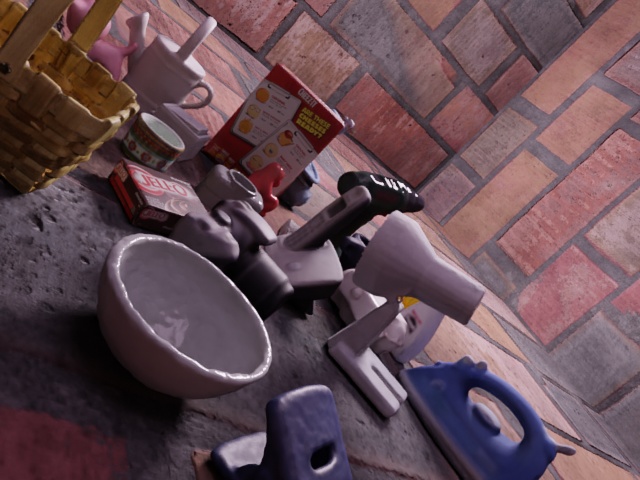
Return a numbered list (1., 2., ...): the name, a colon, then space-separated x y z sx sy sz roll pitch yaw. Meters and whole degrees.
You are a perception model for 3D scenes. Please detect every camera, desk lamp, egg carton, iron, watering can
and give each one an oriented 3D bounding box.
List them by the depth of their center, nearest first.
1. camera: -0.094 0.027 0.664 0.137 0.100 0.143 46 15 6
2. desk lamp: 0.110 0.096 0.802 0.203 0.213 0.118 48 15 12
3. iron: 0.243 0.261 0.857 0.257 0.141 0.119 51 16 23
4. egg carton: 0.077 0.115 0.947 0.108 0.069 0.150 32 19 -40
5. watering can: -0.248 -0.302 0.958 0.174 0.194 0.100 32 19 -40

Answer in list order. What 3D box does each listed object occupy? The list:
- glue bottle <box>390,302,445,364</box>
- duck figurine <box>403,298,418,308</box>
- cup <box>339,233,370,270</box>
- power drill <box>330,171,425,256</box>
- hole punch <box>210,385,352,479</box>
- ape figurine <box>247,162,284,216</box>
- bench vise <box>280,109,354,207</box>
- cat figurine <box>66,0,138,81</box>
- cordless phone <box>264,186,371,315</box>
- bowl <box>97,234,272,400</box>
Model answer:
1. glue bottle: 0.182 0.131 0.983 0.037 0.173 0.078 31 20 -43
2. duck figurine: 0.158 0.125 1.106 0.077 0.086 0.105 53 17 28
3. cup: 0.058 0.044 1.037 0.118 0.095 0.091 30 20 -44
4. power drill: 0.084 -0.044 1.123 0.231 0.208 0.075 25 24 -52
5. hole punch: -0.015 0.183 0.473 0.101 0.091 0.109 51 16 22
6. ape figurine: -0.098 -0.097 1.008 0.076 0.092 0.077 29 21 -45
7. bench vise: -0.050 -0.204 1.175 0.208 0.219 0.121 40 15 -17
8. cat figurine: -0.347 -0.320 0.892 0.128 0.117 0.067 31 20 -42
9. cordless phone: 0.008 0.003 0.836 0.094 0.185 0.147 36 17 -30
10. bowl: -0.126 0.077 0.492 0.168 0.074 0.167 41 15 -13
